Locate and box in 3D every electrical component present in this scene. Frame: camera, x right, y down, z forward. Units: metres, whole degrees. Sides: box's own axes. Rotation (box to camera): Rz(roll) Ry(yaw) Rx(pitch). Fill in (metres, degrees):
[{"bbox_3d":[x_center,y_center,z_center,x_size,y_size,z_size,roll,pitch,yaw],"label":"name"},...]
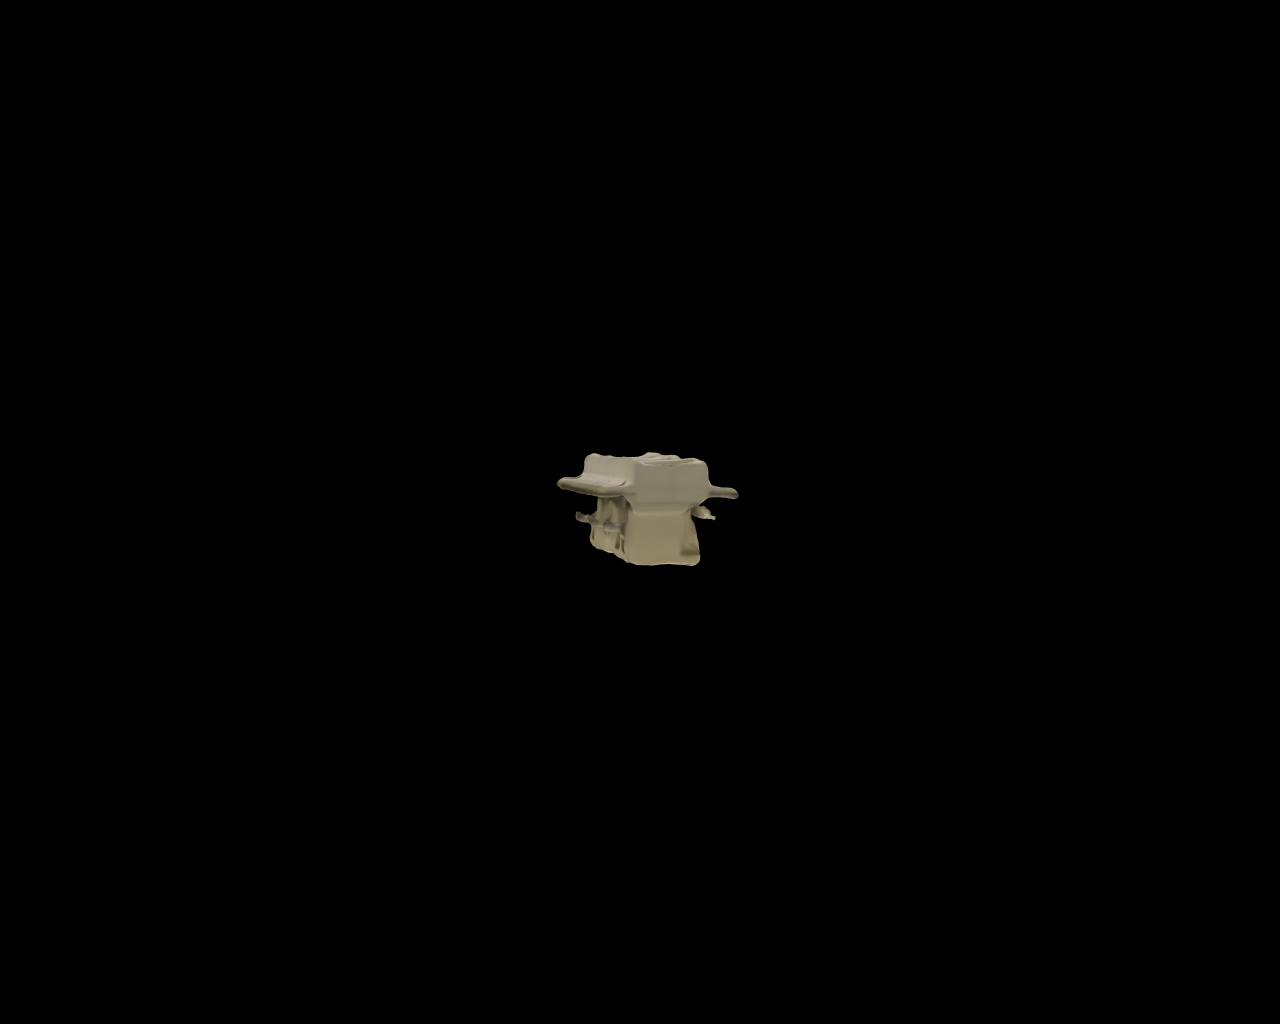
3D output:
[{"bbox_3d":[0.001,-0.003,0.650,0.079,0.063,0.121,-1,5,-15],"label":"electrical component"}]
